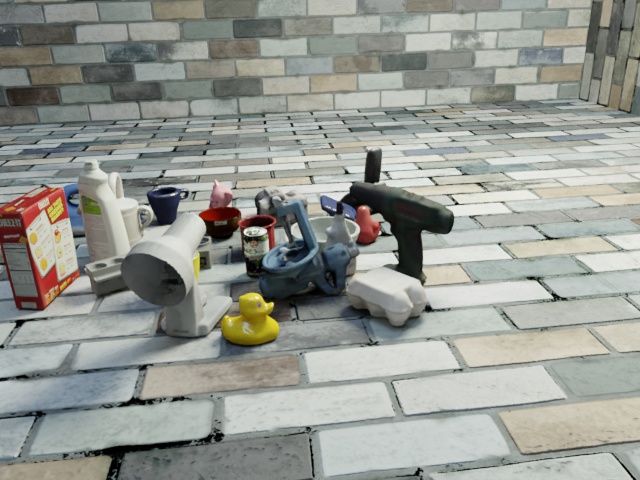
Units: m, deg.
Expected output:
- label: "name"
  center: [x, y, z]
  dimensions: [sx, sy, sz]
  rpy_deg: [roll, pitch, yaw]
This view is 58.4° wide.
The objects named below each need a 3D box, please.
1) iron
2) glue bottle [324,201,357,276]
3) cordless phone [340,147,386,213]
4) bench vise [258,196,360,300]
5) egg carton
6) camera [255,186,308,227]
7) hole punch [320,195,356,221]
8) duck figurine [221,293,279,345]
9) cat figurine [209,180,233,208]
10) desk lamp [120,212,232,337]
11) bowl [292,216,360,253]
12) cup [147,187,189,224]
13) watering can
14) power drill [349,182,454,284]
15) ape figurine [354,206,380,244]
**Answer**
- label: "iron"
  center: [-0.620, -0.097, 1.568]
  dimensions: [0.258, 0.141, 0.118]
  rpy_deg: [-6, 23, -11]
- label: "glue bottle"
  center: [0.042, -0.002, 1.251]
  dimensions: [0.078, 0.173, 0.037]
  rpy_deg: [-14, 25, -27]
- label: "cordless phone"
  center: [0.123, -0.170, 1.636]
  dimensions: [0.148, 0.185, 0.093]
  rpy_deg: [-20, 29, -38]
- label: "bench vise"
  center: [-0.030, 0.006, 1.175]
  dimensions: [0.208, 0.220, 0.121]
  rpy_deg: [-15, 26, -29]
- label: "egg carton"
  center: [0.130, 0.107, 1.117]
  dimensions: [0.107, 0.069, 0.149]
  rpy_deg: [-22, 30, -40]
- label: "camera"
  center: [-0.121, -0.107, 1.610]
  dimensions: [0.143, 0.101, 0.136]
  rpy_deg: [-11, 24, -22]
- label: "hole punch"
  center: [0.048, -0.072, 1.527]
  dimensions: [0.101, 0.091, 0.108]
  rpy_deg: [-2, 22, -1]
- label: "duck figurine"
  center: [-0.128, 0.138, 1.040]
  dimensions: [0.104, 0.086, 0.077]
  rpy_deg: [-2, 23, -1]
- label: "cat figurine"
  center: [-0.285, -0.120, 1.632]
  dimensions: [0.067, 0.118, 0.127]
  rpy_deg: [-10, 24, -20]
- label: "desk lamp"
  center: [-0.256, 0.070, 1.045]
  dimensions: [0.117, 0.214, 0.203]
  rpy_deg: [4, 23, 14]
- label: "bowl"
  center: [0.013, 0.005, 1.366]
  dimensions: [0.167, 0.075, 0.167]
  rpy_deg: [-1, 22, 1]
- label: "cup"
  center: [-0.423, -0.097, 1.615]
  dimensions: [0.118, 0.095, 0.091]
  rpy_deg: [-15, 26, -28]
- label: "watering can"
  center: [-0.512, -0.071, 1.429]
  dimensions: [0.173, 0.194, 0.100]
  rpy_deg: [-12, 25, -24]
- label: "power drill"
  center: [0.168, -0.014, 1.225]
  dimensions: [0.228, 0.208, 0.076]
  rpy_deg: [9, 25, 23]
- label: "ape figurine"
  center: [0.112, -0.042, 1.450]
  dimensions: [0.077, 0.092, 0.076]
  rpy_deg: [5, 23, 15]
